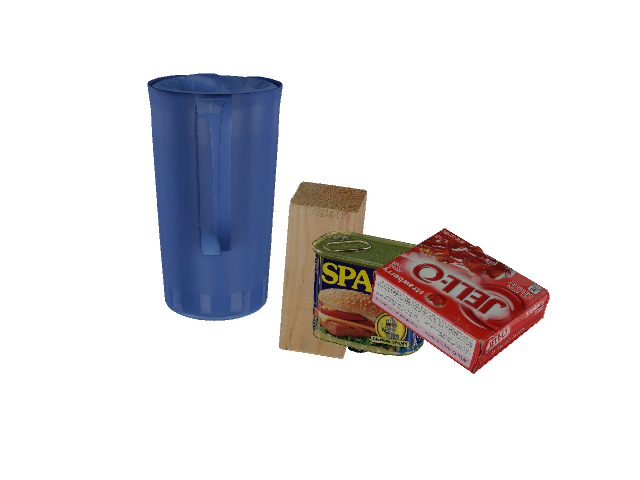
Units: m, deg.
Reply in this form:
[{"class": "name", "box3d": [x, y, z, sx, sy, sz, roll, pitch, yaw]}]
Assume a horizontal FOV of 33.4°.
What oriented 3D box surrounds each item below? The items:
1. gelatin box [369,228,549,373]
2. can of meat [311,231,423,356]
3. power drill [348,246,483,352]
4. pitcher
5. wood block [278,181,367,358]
[{"class": "gelatin box", "box3d": [0.088, 0.036, 0.681, 0.089, 0.030, 0.073, 34, 45, 31]}, {"class": "can of meat", "box3d": [0.042, 0.045, 0.909, 0.102, 0.084, 0.057, 12, 22, 23]}, {"class": "power drill", "box3d": [0.102, 0.061, 1.192, 0.187, 0.057, 0.184, -4, 28, -4]}, {"class": "pitcher", "box3d": [-0.107, -0.044, 1.078, 0.145, 0.243, 0.148, 15, 22, 39]}, {"class": "wood block", "box3d": [0.002, 0.038, 1.401, 0.090, 0.206, 0.090, 8, 23, 7]}]
